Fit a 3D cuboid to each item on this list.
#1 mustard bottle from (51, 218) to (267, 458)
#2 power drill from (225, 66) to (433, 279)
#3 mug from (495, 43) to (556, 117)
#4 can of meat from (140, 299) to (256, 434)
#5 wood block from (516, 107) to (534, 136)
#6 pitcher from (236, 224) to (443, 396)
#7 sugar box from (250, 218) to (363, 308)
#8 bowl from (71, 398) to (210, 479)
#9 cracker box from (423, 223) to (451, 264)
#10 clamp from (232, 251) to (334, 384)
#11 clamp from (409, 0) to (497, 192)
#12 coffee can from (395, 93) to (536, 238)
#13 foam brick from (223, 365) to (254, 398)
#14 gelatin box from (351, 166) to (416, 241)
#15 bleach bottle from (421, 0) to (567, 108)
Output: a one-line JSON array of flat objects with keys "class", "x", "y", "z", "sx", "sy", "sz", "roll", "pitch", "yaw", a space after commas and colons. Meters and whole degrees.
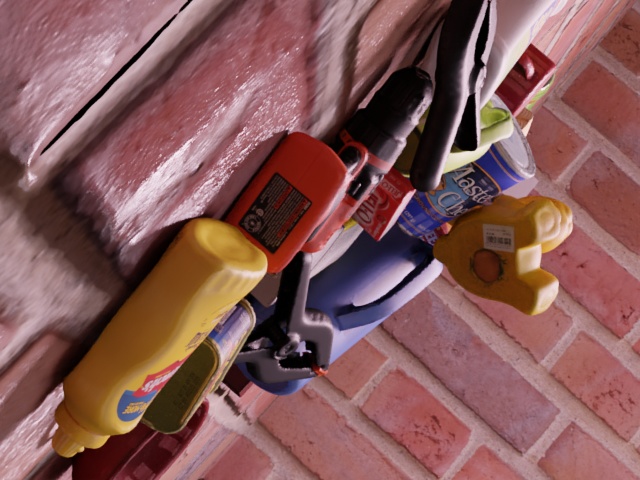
[{"class": "mustard bottle", "x": -0.118, "y": 0.073, "z": 0.715, "sx": 0.192, "sy": 0.058, "sz": 0.096, "roll": -49, "pitch": 172, "yaw": 13}, {"class": "power drill", "x": 0.011, "y": -0.053, "z": 0.824, "sx": 0.185, "sy": 0.057, "sz": 0.187, "roll": -55, "pitch": 170, "yaw": 20}, {"class": "mug", "x": 0.207, "y": -0.190, "z": 1.177, "sx": 0.093, "sy": 0.081, "sz": 0.117, "roll": -47, "pitch": 173, "yaw": -8}, {"class": "can of meat", "x": -0.104, "y": 0.096, "z": 0.855, "sx": 0.102, "sy": 0.057, "sz": 0.083, "roll": -59, "pitch": 178, "yaw": 22}, {"class": "wood block", "x": 0.234, "y": -0.158, "z": 1.498, "sx": 0.090, "sy": 0.091, "sz": 0.206, "roll": -49, "pitch": 173, "yaw": 5}, {"class": "pitcher", "x": 0.016, "y": 0.066, "z": 1.202, "sx": 0.242, "sy": 0.145, "sz": 0.149, "roll": -39, "pitch": 164, "yaw": -37}, {"class": "sugar box", "x": -0.007, "y": 0.001, "z": 1.070, "sx": 0.093, "sy": 0.048, "sz": 0.176, "roll": -51, "pitch": 169, "yaw": 24}, {"class": "bowl", "x": -0.176, "y": 0.192, "z": 0.987, "sx": 0.162, "sy": 0.055, "sz": 0.162, "roll": -46, "pitch": 166, "yaw": -15}, {"class": "cracker box", "x": 0.109, "y": -0.002, "z": 1.392, "sx": 0.214, "sy": 0.072, "sz": 0.164, "roll": -26, "pitch": -172, "yaw": 36}, {"class": "clamp", "x": -0.035, "y": 0.084, "z": 1.009, "sx": 0.165, "sy": 0.036, "sz": 0.209, "roll": -42, "pitch": 148, "yaw": 10}, {"class": "clamp", "x": 0.107, "y": -0.122, "z": 0.840, "sx": 0.120, "sy": 0.039, "sz": 0.171, "roll": -56, "pitch": 153, "yaw": -51}, {"class": "coffee can", "x": 0.137, "y": -0.078, "z": 1.111, "sx": 0.140, "sy": 0.103, "sz": 0.102, "roll": -30, "pitch": -178, "yaw": 26}, {"class": "foam brick", "x": -0.094, "y": 0.152, "z": 1.344, "sx": 0.078, "sy": 0.051, "sz": 0.053, "roll": -47, "pitch": 172, "yaw": -12}, {"class": "gelatin box", "x": 0.045, "y": -0.046, "z": 1.006, "sx": 0.030, "sy": 0.073, "sz": 0.089, "roll": -45, "pitch": 173, "yaw": -23}, {"class": "bleach bottle", "x": 0.185, "y": -0.217, "z": 0.983, "sx": 0.250, "sy": 0.068, "sz": 0.103, "roll": -47, "pitch": 168, "yaw": -35}]
